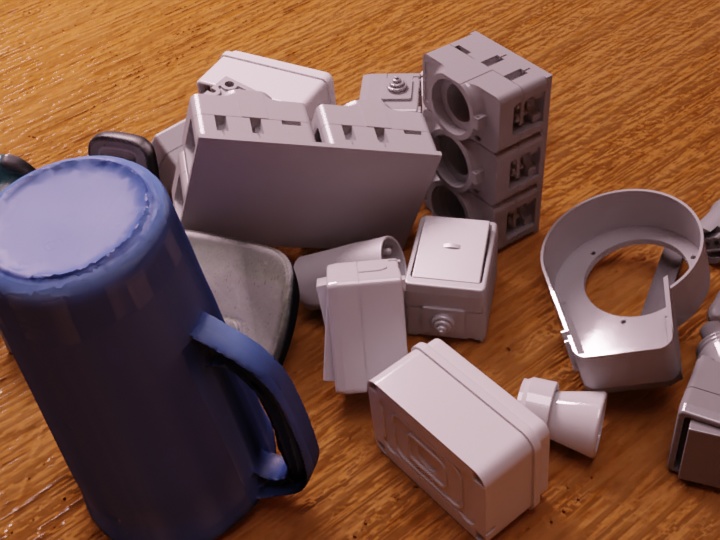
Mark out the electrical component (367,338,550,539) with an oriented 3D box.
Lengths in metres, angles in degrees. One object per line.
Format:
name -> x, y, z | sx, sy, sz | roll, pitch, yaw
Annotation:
electrical component -> 0.064, 0.107, 0.690 | 0.057, 0.078, 0.113 | -32, 49, -24

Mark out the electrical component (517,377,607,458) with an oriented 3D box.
electrical component -> 0.134, 0.098, 0.719 | 0.055, 0.045, 0.045 | 11, 44, 17

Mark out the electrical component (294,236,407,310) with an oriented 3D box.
electrical component -> 0.000, 0.000, 0.833 | 0.077, 0.043, 0.079 | -13, 4, 27

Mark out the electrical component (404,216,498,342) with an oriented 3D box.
electrical component -> 0.068, 0.007, 0.812 | 0.062, 0.061, 0.096 | 6, 43, 11

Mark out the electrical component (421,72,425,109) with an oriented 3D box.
electrical component -> 0.102, -0.159, 0.994 | 0.108, 0.060, 0.108 | -3, 42, 2

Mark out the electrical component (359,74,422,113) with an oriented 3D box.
electrical component -> 0.025, -0.128, 0.940 | 0.061, 0.096, 0.061 | 1, 43, 6

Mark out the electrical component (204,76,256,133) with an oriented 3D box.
electrical component -> -0.107, -0.116, 0.866 | 0.048, 0.055, 0.066 | 28, 50, 17

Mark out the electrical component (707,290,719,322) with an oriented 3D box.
electrical component -> 0.280, 0.024, 0.795 | 0.035, 0.035, 0.061 | 19, 45, 24

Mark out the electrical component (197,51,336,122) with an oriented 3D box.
electrical component -> -0.076, -0.124, 0.936 | 0.109, 0.108, 0.056 | 18, 49, 23

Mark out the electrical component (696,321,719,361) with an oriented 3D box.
electrical component -> 0.255, 0.062, 0.748 | 0.043, 0.043, 0.062 | -6, 41, -1

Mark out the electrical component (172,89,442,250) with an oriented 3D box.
electrical component -> -0.045, -0.076, 0.838 | 0.186, 0.105, 0.060 | 2, 46, -19

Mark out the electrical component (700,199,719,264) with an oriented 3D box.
electrical component -> 0.288, -0.032, 0.853 | 0.046, 0.040, 0.040 | -37, 51, -24

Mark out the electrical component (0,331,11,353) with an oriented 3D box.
electrical component -> -0.236, 0.023, 0.822 | 0.062, 0.061, 0.096 | 7, 43, 12

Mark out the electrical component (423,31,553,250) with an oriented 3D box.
electrical component -> 0.095, -0.098, 0.860 | 0.062, 0.150, 0.089 | -27, 47, -25

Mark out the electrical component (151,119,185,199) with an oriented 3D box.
electrical component -> -0.146, -0.079, 0.924 | 0.047, 0.083, 0.075 | -35, 88, -29

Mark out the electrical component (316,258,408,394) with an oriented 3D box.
electrical component -> 0.003, 0.045, 0.757 | 0.061, 0.096, 0.061 | -5, 13, -1

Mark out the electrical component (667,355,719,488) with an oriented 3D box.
electrical component -> 0.251, 0.108, 0.684 | 0.096, 0.061, 0.061 | 17, 46, 22
